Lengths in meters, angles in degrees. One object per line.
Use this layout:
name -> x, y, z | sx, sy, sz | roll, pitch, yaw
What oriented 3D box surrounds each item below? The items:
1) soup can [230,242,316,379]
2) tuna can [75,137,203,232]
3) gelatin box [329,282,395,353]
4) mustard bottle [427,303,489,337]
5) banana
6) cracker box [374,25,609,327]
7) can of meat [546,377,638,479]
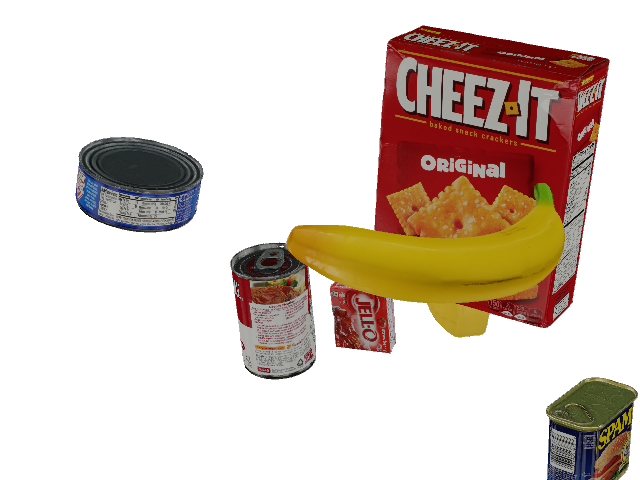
soup can -> -0.040, 0.062, 0.938 | 0.068, 0.102, 0.068 | -4, 25, 2
tuna can -> -0.126, -0.039, 0.741 | 0.086, 0.034, 0.086 | 10, 26, -5
gelatin box -> 0.053, 0.093, 1.325 | 0.073, 0.089, 0.030 | 5, 28, 20
mustard bottle -> 0.146, -0.004, 1.057 | 0.058, 0.192, 0.096 | -4, 36, -11
banana -> 0.076, 0.008, 0.617 | 0.197, 0.037, 0.070 | -9, 40, -33
cracker box -> 0.130, -0.051, 0.866 | 0.164, 0.214, 0.072 | 17, 29, 28
can of meat -> 0.258, 0.191, 1.020 | 0.058, 0.084, 0.101 | 14, 25, 38
